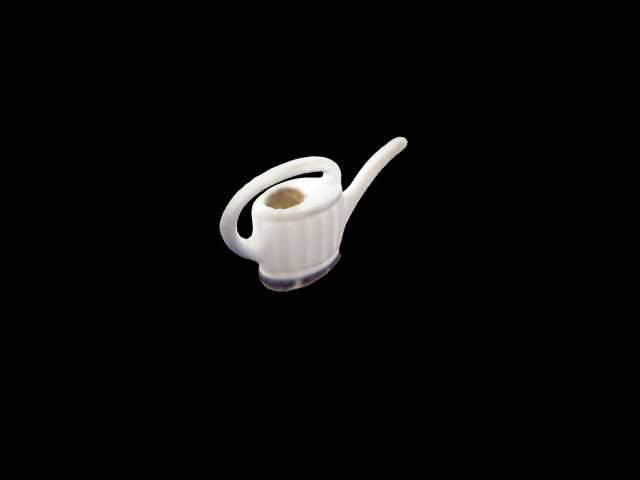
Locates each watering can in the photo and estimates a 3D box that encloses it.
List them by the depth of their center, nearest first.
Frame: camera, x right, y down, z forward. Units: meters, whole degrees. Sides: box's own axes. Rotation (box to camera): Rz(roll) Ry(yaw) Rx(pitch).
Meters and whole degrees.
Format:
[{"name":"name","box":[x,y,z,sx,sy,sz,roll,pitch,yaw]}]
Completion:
[{"name":"watering can","box":[0.003,-0.043,0.850,0.350,0.219,0.106,-21,42,-25]}]
